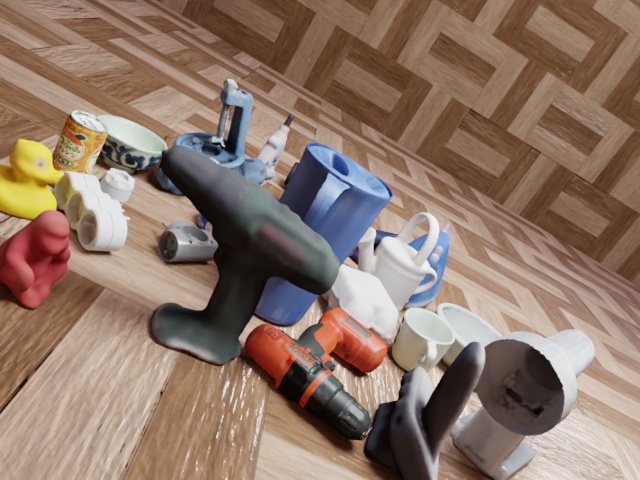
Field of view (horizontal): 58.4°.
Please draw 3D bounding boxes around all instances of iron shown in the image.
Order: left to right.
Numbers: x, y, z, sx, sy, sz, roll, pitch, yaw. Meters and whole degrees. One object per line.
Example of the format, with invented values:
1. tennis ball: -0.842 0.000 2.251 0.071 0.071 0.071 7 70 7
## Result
1. iron: 0.222 0.046 1.186 0.118 0.141 0.259 33 20 4

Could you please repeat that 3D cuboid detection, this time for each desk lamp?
1. desk lamp: 0.267 0.209 0.760 0.204 0.213 0.117 5 33 -52

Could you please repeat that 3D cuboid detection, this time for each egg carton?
1. egg carton: 0.061 0.103 0.919 0.107 0.069 0.150 21 22 -28

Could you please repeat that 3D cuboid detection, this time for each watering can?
1. watering can: 0.137 0.036 1.006 0.173 0.194 0.100 12 27 -43

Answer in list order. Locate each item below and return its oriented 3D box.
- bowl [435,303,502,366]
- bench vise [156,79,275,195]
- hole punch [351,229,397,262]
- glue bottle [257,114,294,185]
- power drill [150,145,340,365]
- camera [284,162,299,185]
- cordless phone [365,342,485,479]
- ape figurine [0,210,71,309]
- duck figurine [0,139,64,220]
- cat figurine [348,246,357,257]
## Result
1. bowl: 0.255 0.189 0.995 0.168 0.074 0.167 28 20 -11
2. bench vise: -0.161 -0.169 1.008 0.121 0.219 0.208 41 21 23
3. hole punch: 0.109 0.003 1.193 0.101 0.091 0.109 41 22 24
4. glue bottle: -0.101 -0.194 1.227 0.037 0.173 0.078 33 20 2
5. power drill: -0.104 0.030 0.640 0.230 0.208 0.075 25 21 -19
6. camera: -0.005 -0.136 1.338 0.137 0.100 0.143 30 20 -5
7. cordless phone: 0.143 0.185 0.675 0.094 0.185 0.148 32 20 1
8. ape figurine: -0.286 0.011 0.586 0.076 0.092 0.078 40 21 21
9. duck figurine: -0.365 -0.084 0.701 0.105 0.086 0.077 28 20 -12
10. cat figurine: 0.009 0.004 1.005 0.128 0.117 0.067 27 20 -14
